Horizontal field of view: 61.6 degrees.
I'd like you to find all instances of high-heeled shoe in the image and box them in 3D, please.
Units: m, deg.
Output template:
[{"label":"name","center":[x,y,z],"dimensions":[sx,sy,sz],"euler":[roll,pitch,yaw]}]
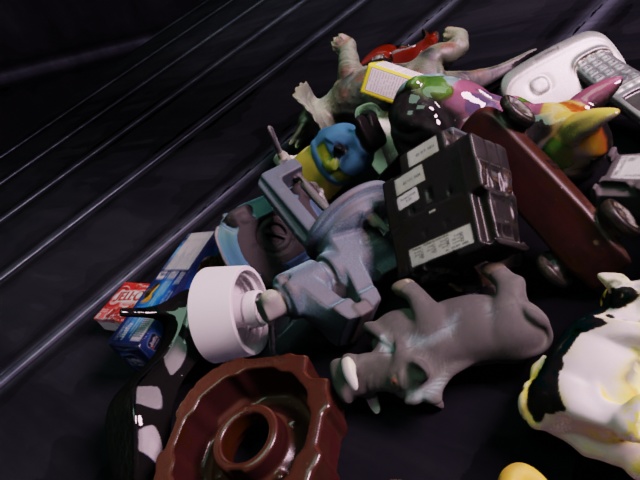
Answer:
[{"label":"high-heeled shoe","center":[-0.150,0.166,0.590],"dimensions":[0.086,0.145,0.249],"euler":[-39,51,42]}]

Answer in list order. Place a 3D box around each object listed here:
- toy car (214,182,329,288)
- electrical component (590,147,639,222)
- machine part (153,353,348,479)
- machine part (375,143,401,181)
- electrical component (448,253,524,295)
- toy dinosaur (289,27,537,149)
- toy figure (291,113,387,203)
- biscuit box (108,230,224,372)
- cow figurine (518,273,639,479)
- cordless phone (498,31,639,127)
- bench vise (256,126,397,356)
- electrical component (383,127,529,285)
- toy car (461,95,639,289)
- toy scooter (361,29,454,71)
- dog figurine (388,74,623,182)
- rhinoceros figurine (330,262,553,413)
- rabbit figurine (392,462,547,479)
[{"label":"toy car","center":[-0.064,-0.011,0.701],"dimensions":[0.162,0.109,0.103],"euler":[-33,15,-21]},{"label":"electrical component","center":[0.328,-0.052,0.504],"dimensions":[0.119,0.047,0.075],"euler":[6,48,41]},{"label":"machine part","center":[-0.060,0.184,0.479],"dimensions":[0.179,0.056,0.179],"euler":[-19,36,14]},{"label":"machine part","center":[0.095,-0.085,0.707],"dimensions":[0.139,0.084,0.039],"euler":[-42,56,-3]},{"label":"electrical component","center":[0.160,0.014,0.550],"dimensions":[0.078,0.045,0.102],"euler":[-12,34,-9]},{"label":"toy dinosaur","center":[0.119,-0.229,0.844],"dimensions":[0.405,0.131,0.192],"euler":[-1,60,25]},{"label":"toy figure","center":[0.011,-0.100,0.731],"dimensions":[0.180,0.082,0.089],"euler":[-27,65,41]},{"label":"biscuit box","center":[-0.187,0.077,0.708],"dimensions":[0.059,0.062,0.203],"euler":[-5,41,32]},{"label":"cow figurine","center":[0.220,0.080,0.399],"dimensions":[0.098,0.068,0.167],"euler":[5,46,49]},{"label":"cordless phone","center":[0.313,-0.152,0.624],"dimensions":[0.147,0.088,0.184],"euler":[-27,44,3]},{"label":"bench vise","center":[-0.001,-0.008,0.594],"dimensions":[0.224,0.128,0.241],"euler":[-31,63,-15]},{"label":"electrical component","center":[0.121,-0.035,0.504],"dimensions":[0.115,0.058,0.134],"euler":[-25,61,44]},{"label":"toy car","center":[0.205,-0.046,0.504],"dimensions":[0.202,0.053,0.089],"euler":[55,127,24]},{"label":"toy scooter","center":[0.160,-0.332,0.976],"dimensions":[0.184,0.075,0.135],"euler":[-7,40,26]},{"label":"dog figurine","center":[0.208,-0.132,0.594],"dimensions":[0.219,0.191,0.108],"euler":[-21,25,41]},{"label":"rhinoceros figurine","center":[0.102,0.093,0.471],"dimensions":[0.190,0.073,0.112],"euler":[-19,46,13]},{"label":"rabbit figurine","center":[0.097,0.217,0.295],"dimensions":[0.173,0.121,0.162],"euler":[11,40,27]}]
